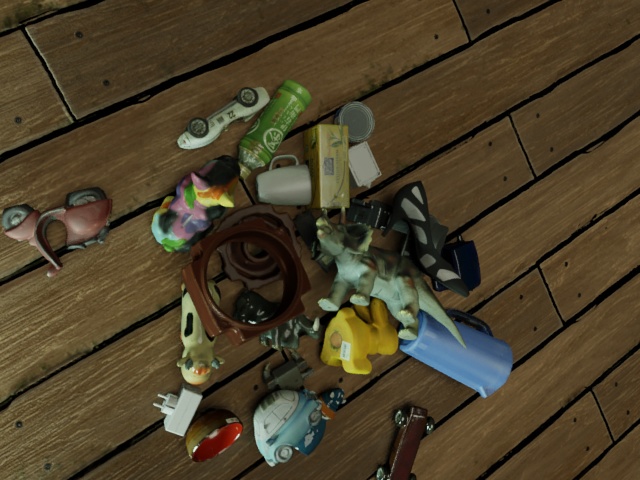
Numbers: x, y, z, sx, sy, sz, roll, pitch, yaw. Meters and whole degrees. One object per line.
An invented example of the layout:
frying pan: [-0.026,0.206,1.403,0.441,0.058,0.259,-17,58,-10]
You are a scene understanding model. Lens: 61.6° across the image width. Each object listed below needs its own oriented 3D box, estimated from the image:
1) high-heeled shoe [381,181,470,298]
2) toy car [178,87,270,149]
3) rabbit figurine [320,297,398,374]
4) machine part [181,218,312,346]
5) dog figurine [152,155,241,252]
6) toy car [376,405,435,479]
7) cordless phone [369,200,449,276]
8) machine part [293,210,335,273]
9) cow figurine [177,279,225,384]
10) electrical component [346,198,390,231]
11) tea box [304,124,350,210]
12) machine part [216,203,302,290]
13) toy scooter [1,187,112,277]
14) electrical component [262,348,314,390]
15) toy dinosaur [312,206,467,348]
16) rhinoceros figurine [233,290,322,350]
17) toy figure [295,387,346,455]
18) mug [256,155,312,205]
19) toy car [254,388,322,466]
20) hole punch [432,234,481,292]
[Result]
high-heeled shoe: [0.243,-0.005,1.119,0.249,0.086,0.145,40,91,8]
toy car: [-0.188,-0.236,1.048,0.202,0.073,0.056,-37,102,-16]
rabbit figurine: [0.098,0.203,1.161,0.173,0.122,0.162,9,78,-35]
machine part: [-0.132,0.073,0.981,0.201,0.087,0.201,-23,86,-28]
dog figurine: [-0.219,-0.063,0.965,0.108,0.219,0.191,39,77,-14]
toy car: [0.193,0.471,1.217,0.089,0.053,0.202,17,89,-10]
cordless phone: [0.179,-0.005,1.200,0.184,0.089,0.146,20,85,-9]
machine part: [-0.002,-0.003,1.143,0.084,0.039,0.138,-42,107,-6]
cow figurine: [-0.225,0.173,1.015,0.085,0.127,0.194,4,87,-18]
electrical component: [0.096,-0.054,1.126,0.075,0.119,0.047,16,93,21]
tea box: [0.013,-0.148,1.113,0.068,0.098,0.169,-3,91,-21]
machine part: [-0.127,0.012,1.087,0.179,0.056,0.179,0,91,-19]
toy scooter: [-0.452,-0.013,0.954,0.184,0.075,0.135,-18,96,-16]
electrical component: [-0.069,0.276,1.122,0.102,0.045,0.078,-33,130,-14]
toy dinosaur: [0.132,0.076,1.089,0.404,0.131,0.192,26,59,-21]
rhinoceros figurine: [-0.088,0.166,1.100,0.190,0.073,0.112,26,71,-17]
toy figure: [-0.003,0.377,1.139,0.058,0.064,0.154,29,73,19]
mug: [-0.078,-0.120,1.092,0.107,0.081,0.109,-7,82,-13]
toy car: [-0.077,0.357,1.075,0.103,0.109,0.161,44,87,-19]
hole punch: [0.326,0.061,1.243,0.116,0.092,0.142,-14,92,-24]
